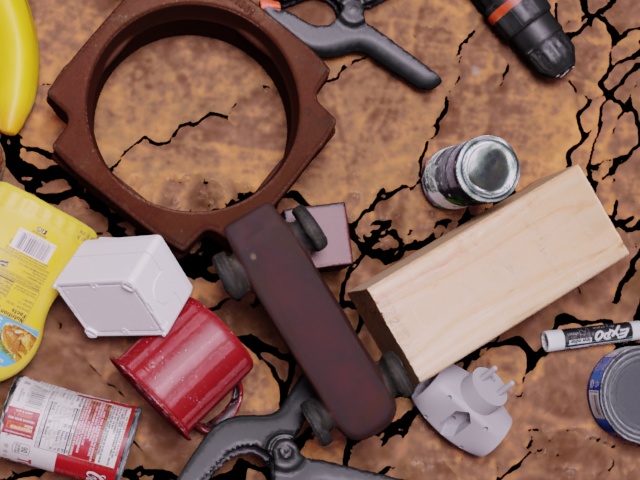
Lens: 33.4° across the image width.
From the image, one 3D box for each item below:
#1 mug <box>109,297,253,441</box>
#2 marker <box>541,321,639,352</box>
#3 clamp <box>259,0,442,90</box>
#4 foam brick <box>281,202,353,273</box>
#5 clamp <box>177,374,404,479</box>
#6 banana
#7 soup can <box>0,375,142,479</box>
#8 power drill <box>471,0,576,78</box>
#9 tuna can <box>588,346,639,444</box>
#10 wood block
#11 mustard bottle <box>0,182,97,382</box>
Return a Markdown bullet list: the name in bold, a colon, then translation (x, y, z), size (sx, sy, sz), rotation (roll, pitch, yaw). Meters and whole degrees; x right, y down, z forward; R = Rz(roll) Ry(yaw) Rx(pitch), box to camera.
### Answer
- **mug**: translation (-0.102, 0.109, 0.866), size (0.081, 0.093, 0.117), rotation (-44, 122, -15)
- **marker**: translation (0.257, 0.083, 0.947), size (0.121, 0.020, 0.020), rotation (-6, 85, -8)
- **clamp**: translation (0.033, -0.187, 0.936), size (0.171, 0.039, 0.120), rotation (-5, 79, -5)
- **foam brick**: translation (-0.006, 0.001, 0.890), size (0.053, 0.078, 0.051), rotation (-7, 85, -7)
- **clamp**: translation (-0.020, 0.180, 0.851), size (0.209, 0.036, 0.165), rotation (-27, 68, -22)
- **banana**: translation (-0.276, -0.186, 0.893), size (0.069, 0.037, 0.198), rotation (-27, 88, -3)
- **soup can**: translation (-0.200, 0.153, 0.851), size (0.102, 0.068, 0.068), rotation (17, 82, -5)
- **power drill**: translation (0.217, -0.261, 0.959), size (0.187, 0.057, 0.184), rotation (-37, 90, -10)
- **tuna can**: translation (0.280, 0.135, 0.937), size (0.086, 0.034, 0.086), rotation (1, 84, -8)
- **wood block**: translation (0.139, 0.030, 0.900), size (0.206, 0.091, 0.090), rotation (-30, 90, -10)
- **mustard bottle**: translation (-0.264, 0.056, 0.855), size (0.096, 0.058, 0.191), rotation (31, 81, -26)
